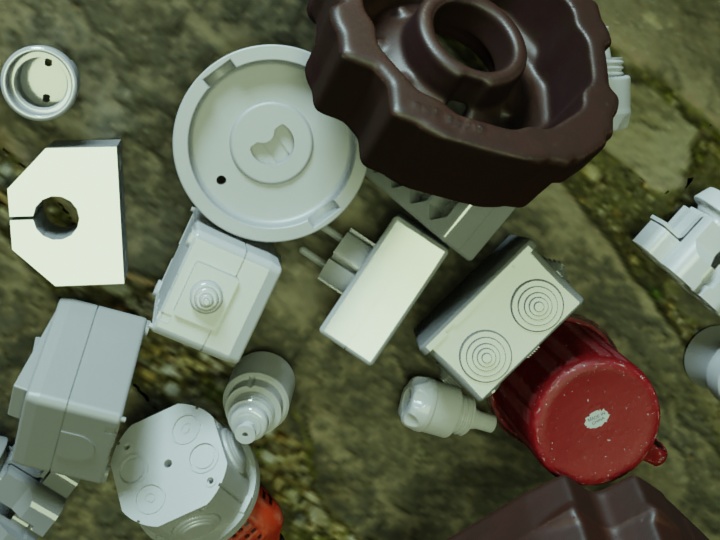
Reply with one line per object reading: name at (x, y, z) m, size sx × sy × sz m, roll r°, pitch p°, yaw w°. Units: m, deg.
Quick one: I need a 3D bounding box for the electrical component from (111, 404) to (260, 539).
electrical component at (-0.104, 0.123, 0.639) m, size 0.080 × 0.080 × 0.051 m, roll -30°, pitch 148°, yaw -1°

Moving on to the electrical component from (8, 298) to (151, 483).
electrical component at (-0.162, 0.062, 0.617) m, size 0.061 × 0.096 × 0.061 m, roll 16°, pitch 130°, yaw -11°

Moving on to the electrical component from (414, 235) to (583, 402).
electrical component at (0.081, 0.027, 0.640) m, size 0.100 × 0.099 × 0.048 m, roll -45°, pitch 92°, yaw 3°

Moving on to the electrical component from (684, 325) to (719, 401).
electrical component at (0.242, 0.064, 0.694) m, size 0.045 × 0.055 × 0.045 m, roll -2°, pitch 103°, yaw -8°

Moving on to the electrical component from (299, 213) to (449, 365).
electrical component at (0.000, 0.000, 0.647) m, size 0.076 × 0.047 × 0.083 m, roll 34°, pitch 97°, yaw 2°

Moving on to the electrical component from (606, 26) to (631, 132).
electrical component at (0.140, -0.114, 0.644) m, size 0.043 × 0.043 × 0.062 m, roll -5°, pitch 102°, yaw -8°

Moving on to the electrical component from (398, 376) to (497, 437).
electrical component at (0.057, 0.090, 0.683) m, size 0.061 × 0.035 × 0.035 m, roll 17°, pitch 100°, yaw -15°

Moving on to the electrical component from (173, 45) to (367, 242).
electrical component at (-0.052, -0.074, 0.614) m, size 0.108 × 0.060 × 0.108 m, roll -2°, pitch 103°, yaw -8°

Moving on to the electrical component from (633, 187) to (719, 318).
electrical component at (0.219, -0.014, 0.672) m, size 0.078 × 0.058 × 0.057 m, roll 39°, pitch 97°, yaw -15°

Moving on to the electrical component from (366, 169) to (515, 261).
electrical component at (0.054, -0.044, 0.636) m, size 0.047 × 0.083 × 0.076 m, roll -51°, pitch 143°, yaw 5°

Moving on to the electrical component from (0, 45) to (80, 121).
electrical component at (-0.175, -0.104, 0.596) m, size 0.040 × 0.046 × 0.040 m, roll -2°, pitch 103°, yaw -8°

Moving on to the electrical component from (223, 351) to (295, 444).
electrical component at (-0.062, 0.079, 0.643) m, size 0.040 × 0.078 × 0.040 m, roll 1°, pitch 111°, yaw 4°

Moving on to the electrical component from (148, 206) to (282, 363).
electrical component at (-0.079, 0.010, 0.611) m, size 0.061 × 0.096 × 0.061 m, roll 24°, pitch 98°, yaw -13°

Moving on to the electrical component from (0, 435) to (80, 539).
electrical component at (-0.212, 0.134, 0.641) m, size 0.057 × 0.058 × 0.078 m, roll 38°, pitch 95°, yaw -18°
